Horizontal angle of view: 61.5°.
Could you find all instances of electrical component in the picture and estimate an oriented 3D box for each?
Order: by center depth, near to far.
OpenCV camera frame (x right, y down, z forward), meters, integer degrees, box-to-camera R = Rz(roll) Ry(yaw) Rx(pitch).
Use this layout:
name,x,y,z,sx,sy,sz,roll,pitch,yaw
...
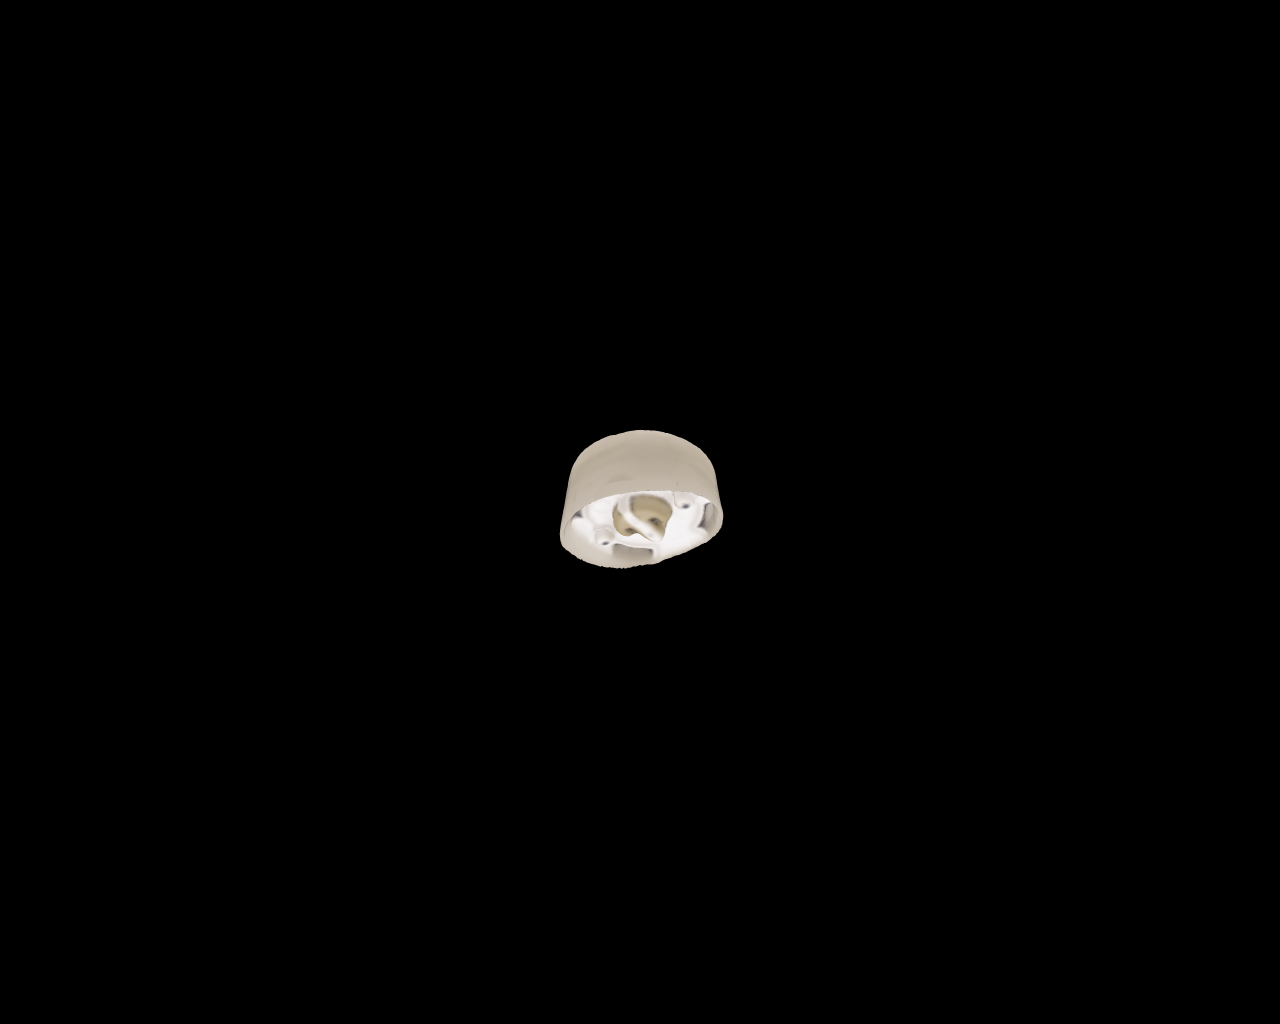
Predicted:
name,x,y,z,sx,sy,sz,roll,pitch,yaw
electrical component,0.001,-0.003,0.650,0.099,0.064,0.099,0,-39,0
